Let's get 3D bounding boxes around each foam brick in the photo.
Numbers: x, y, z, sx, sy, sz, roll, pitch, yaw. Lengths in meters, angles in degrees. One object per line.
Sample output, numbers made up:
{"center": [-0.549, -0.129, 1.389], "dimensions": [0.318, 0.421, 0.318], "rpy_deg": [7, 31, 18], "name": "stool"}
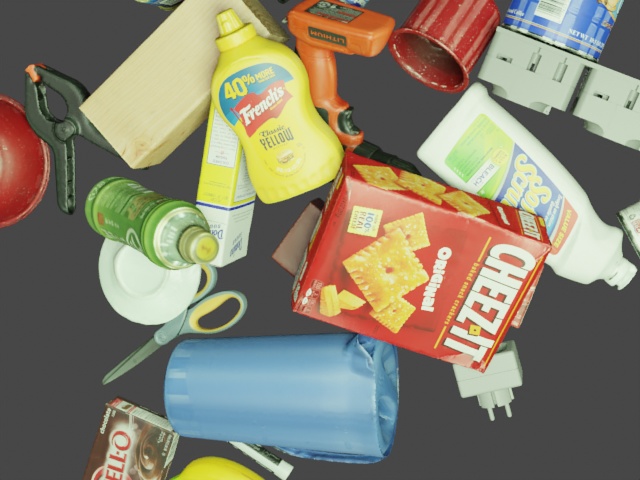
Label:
{"center": [-0.008, 0.001, 1.156], "dimensions": [0.051, 0.053, 0.078], "rpy_deg": [37, 102, 4], "name": "foam brick"}

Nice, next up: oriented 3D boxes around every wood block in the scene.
{"center": [-0.142, -0.179, 1.138], "dimensions": [0.206, 0.090, 0.091], "rpy_deg": [-42, 88, 14], "name": "wood block"}

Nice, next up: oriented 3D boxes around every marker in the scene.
{"center": [-0.086, 0.234, 1.222], "dimensions": [0.121, 0.020, 0.020], "rpy_deg": [33, 103, 6], "name": "marker"}

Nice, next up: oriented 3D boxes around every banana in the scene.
{"center": [-0.079, 0.301, 1.224], "dimensions": [0.198, 0.037, 0.070], "rpy_deg": [29, 120, 7], "name": "banana"}

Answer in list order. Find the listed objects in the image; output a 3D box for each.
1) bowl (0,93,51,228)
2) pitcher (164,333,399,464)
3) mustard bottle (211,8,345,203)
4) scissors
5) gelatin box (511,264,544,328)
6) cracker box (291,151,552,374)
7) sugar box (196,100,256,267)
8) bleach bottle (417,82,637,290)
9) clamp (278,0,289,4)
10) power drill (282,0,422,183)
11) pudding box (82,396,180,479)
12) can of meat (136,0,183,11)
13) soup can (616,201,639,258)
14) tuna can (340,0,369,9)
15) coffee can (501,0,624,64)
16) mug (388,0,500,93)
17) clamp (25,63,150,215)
{"center": [-0.394, -0.090, 1.222], "dimensions": [0.162, 0.055, 0.162], "rpy_deg": [2, 98, 12], "name": "bowl"}
{"center": [-0.037, 0.171, 1.156], "dimensions": [0.243, 0.145, 0.149], "rpy_deg": [-1, 85, 15], "name": "pitcher"}
{"center": [-0.053, -0.137, 1.051], "dimensions": [0.096, 0.058, 0.191], "rpy_deg": [-20, 108, 17], "name": "mustard bottle"}
{"center": [-0.180, 0.090, 1.223], "dimensions": [0.202, 0.016, 0.096], "rpy_deg": [-22, 91, 13], "name": "scissors"}
{"center": [0.183, 0.043, 1.133], "dimensions": [0.089, 0.030, 0.073], "rpy_deg": [21, 102, 8], "name": "gelatin box"}
{"center": [0.096, 0.025, 1.059], "dimensions": [0.213, 0.072, 0.164], "rpy_deg": [19, 118, -7], "name": "cracker box"}
{"center": [-0.097, -0.065, 1.144], "dimensions": [0.048, 0.093, 0.176], "rpy_deg": [14, 100, 11], "name": "sugar box"}
{"center": [0.224, -0.046, 1.096], "dimensions": [0.251, 0.068, 0.103], "rpy_deg": [39, 105, 2], "name": "bleach bottle"}
{"center": [-0.087, -0.343, 1.088], "dimensions": [0.164, 0.036, 0.210], "rpy_deg": [20, 66, -17], "name": "clamp"}
{"center": [0.027, -0.140, 1.080], "dimensions": [0.185, 0.057, 0.188], "rpy_deg": [21, 128, 21], "name": "power drill"}
{"center": [-0.218, 0.250, 1.241], "dimensions": [0.090, 0.039, 0.113], "rpy_deg": [21, 102, 8], "name": "pudding box"}
{"center": [-0.179, -0.299, 1.131], "dimensions": [0.057, 0.084, 0.102], "rpy_deg": [-23, 93, 14], "name": "can of meat"}
{"center": [0.358, -0.021, 1.068], "dimensions": [0.102, 0.068, 0.068], "rpy_deg": [-29, 92, 14], "name": "soup can"}
{"center": [0.015, -0.270, 1.095], "dimensions": [0.086, 0.086, 0.034], "rpy_deg": [37, 101, 4], "name": "tuna can"}
{"center": [0.250, -0.256, 1.039], "dimensions": [0.103, 0.102, 0.140], "rpy_deg": [23, 102, 8], "name": "coffee can"}
{"center": [0.121, -0.210, 1.079], "dimensions": [0.093, 0.117, 0.081], "rpy_deg": [44, 71, -31], "name": "mug"}
{"center": [-0.285, -0.116, 1.204], "dimensions": [0.120, 0.039, 0.171], "rpy_deg": [-38, 91, 8], "name": "clamp"}
